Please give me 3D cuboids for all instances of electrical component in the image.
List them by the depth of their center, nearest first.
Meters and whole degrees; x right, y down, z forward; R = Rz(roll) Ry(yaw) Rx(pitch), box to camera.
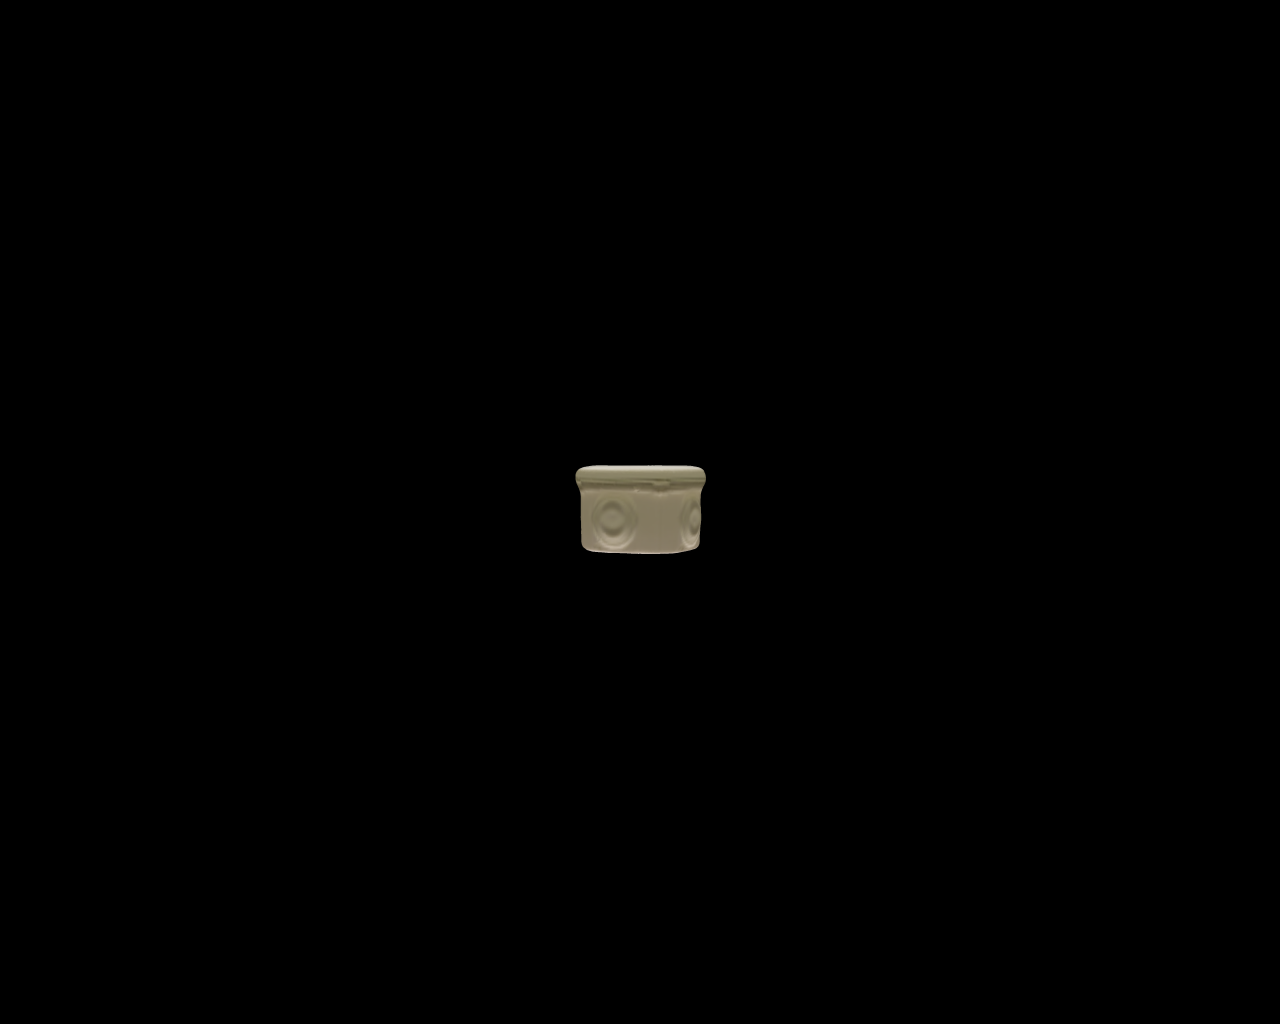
[{"bbox_3d":[0.001,-0.003,0.650,0.080,0.051,0.080,0,3,0],"label":"electrical component"}]
